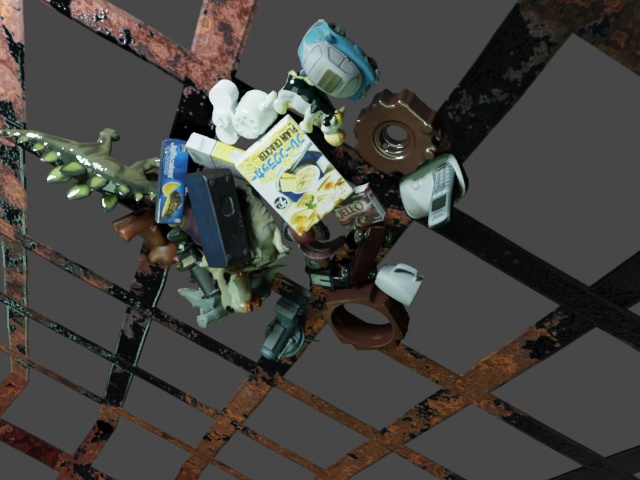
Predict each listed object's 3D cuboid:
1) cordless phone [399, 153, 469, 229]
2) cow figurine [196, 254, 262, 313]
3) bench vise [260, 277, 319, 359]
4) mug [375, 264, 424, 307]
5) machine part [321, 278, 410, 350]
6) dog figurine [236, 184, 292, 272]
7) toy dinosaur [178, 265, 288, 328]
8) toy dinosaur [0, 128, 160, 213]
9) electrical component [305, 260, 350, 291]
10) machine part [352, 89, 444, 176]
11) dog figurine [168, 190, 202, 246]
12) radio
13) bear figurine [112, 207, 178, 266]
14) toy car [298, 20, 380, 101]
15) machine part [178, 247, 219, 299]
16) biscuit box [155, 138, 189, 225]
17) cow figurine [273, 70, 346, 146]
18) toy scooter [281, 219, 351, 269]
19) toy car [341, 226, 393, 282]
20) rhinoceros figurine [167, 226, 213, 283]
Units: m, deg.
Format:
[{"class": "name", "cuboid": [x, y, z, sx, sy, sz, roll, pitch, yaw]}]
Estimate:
[{"class": "cordless phone", "cuboid": [0.220, -0.074, 1.070, 0.147, 0.184, 0.088, -26, 120, 40]}, {"class": "cow figurine", "cuboid": [-0.235, 0.095, 1.376, 0.127, 0.085, 0.194, -10, 102, 21]}, {"class": "bench vise", "cuboid": [-0.083, 0.244, 1.544, 0.129, 0.223, 0.240, 15, 165, 18]}, {"class": "mug", "cuboid": [0.193, 0.100, 1.319, 0.107, 0.081, 0.109, 23, 144, 14]}, {"class": "machine part", "cuboid": [0.123, 0.200, 1.442, 0.202, 0.087, 0.200, -11, 125, 34]}, {"class": "dog figurine", "cuboid": [-0.161, -0.032, 1.325, 0.172, 0.121, 0.190, -40, 71, 59]}, {"class": "toy dinosaur", "cuboid": [-0.224, 0.148, 1.528, 0.405, 0.192, 0.131, -19, 89, 20]}, {"class": "toy dinosaur", "cuboid": [-0.561, -0.186, 1.323, 0.472, 0.198, 0.105, 25, 133, 0]}, {"class": "electrical component", "cuboid": [0.024, 0.092, 1.414, 0.119, 0.048, 0.074, 2, 131, 23]}, {"class": "machine part", "cuboid": [0.152, -0.209, 1.068, 0.180, 0.056, 0.179, 14, 135, 15]}, {"class": "dog figurine", "cuboid": [-0.317, -0.022, 1.430, 0.192, 0.108, 0.219, 13, 137, 13]}, {"class": "radio", "cuboid": [-0.235, -0.050, 1.242, 0.131, 0.073, 0.229, 2, 109, 57]}, {"class": "bear figurine", "cuboid": [-0.479, 0.009, 1.524, 0.120, 0.132, 0.195, 29, 145, 50]}, {"class": "toy car", "cuboid": [0.025, -0.315, 0.995, 0.161, 0.103, 0.109, 39, 136, -10]}, {"class": "machine part", "cuboid": [-0.322, 0.091, 1.427, 0.084, 0.039, 0.139, -31, 93, 34]}, {"class": "biscuit box", "cuboid": [-0.352, -0.139, 1.280, 0.059, 0.202, 0.063, 4, -173, -23]}, {"class": "cow figurine", "cuboid": [-0.005, -0.266, 1.080, 0.167, 0.068, 0.098, 34, 134, -7]}, {"class": "toy scooter", "cuboid": [-0.003, -0.004, 1.319, 0.135, 0.075, 0.183, -12, 127, 32]}, {"class": "toy car", "cuboid": [0.111, 0.031, 1.300, 0.089, 0.053, 0.202, 0, 138, -13]}, {"class": "rhinoceros figurine", "cuboid": [-0.362, 0.039, 1.510, 0.073, 0.112, 0.190, -14, 140, 9]}]
